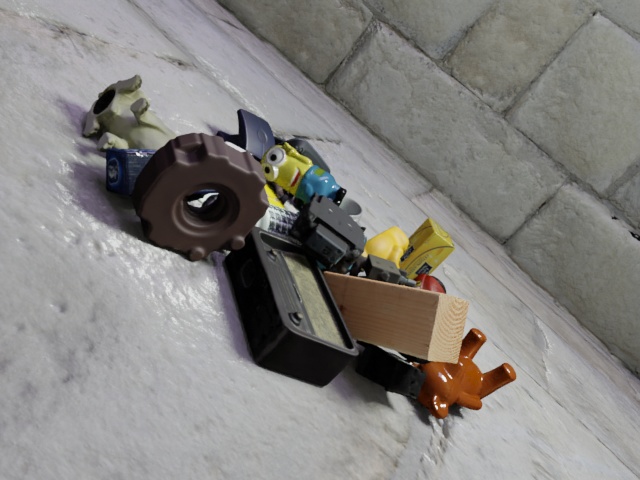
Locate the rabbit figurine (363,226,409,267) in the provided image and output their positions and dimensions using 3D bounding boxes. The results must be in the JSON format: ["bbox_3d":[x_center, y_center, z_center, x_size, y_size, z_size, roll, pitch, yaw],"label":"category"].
[{"bbox_3d":[0.140,0.074,1.094,0.173,0.122,0.162,60,22,0],"label":"rabbit figurine"}]

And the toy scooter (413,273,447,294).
[{"bbox_3d":[0.201,0.161,1.021,0.135,0.075,0.183,-19,95,-51],"label":"toy scooter"}]

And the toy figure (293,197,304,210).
[{"bbox_3d":[-0.032,-0.104,1.127,0.058,0.064,0.154,-4,44,-4],"label":"toy figure"}]

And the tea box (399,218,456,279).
[{"bbox_3d":[0.220,0.042,1.223,0.068,0.169,0.098,39,17,-11],"label":"tea box"}]

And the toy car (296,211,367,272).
[{"bbox_3d":[-0.002,-0.003,1.015,0.161,0.109,0.103,21,9,-29],"label":"toy car"}]

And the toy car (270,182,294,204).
[{"bbox_3d":[-0.094,-0.122,1.173,0.089,0.053,0.202,37,20,-1],"label":"toy car"}]

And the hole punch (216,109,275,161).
[{"bbox_3d":[-0.157,-0.226,1.232,0.116,0.092,0.142,55,19,27],"label":"hole punch"}]

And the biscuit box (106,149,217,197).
[{"bbox_3d":[-0.202,-0.099,0.780,0.202,0.062,0.059,-7,14,-44],"label":"biscuit box"}]

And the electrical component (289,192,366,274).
[{"bbox_3d":[0.015,-0.010,0.873,0.115,0.058,0.134,34,23,-9],"label":"electrical component"}]

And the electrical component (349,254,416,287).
[{"bbox_3d":[0.102,0.058,0.898,0.102,0.045,0.078,17,18,-12],"label":"electrical component"}]

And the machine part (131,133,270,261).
[{"bbox_3d":[-0.155,-0.053,0.713,0.179,0.179,0.056,25,26,-39],"label":"machine part"}]

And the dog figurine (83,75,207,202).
[{"bbox_3d":[-0.266,-0.155,0.869,0.190,0.121,0.172,41,15,-49],"label":"dog figurine"}]

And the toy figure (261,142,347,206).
[{"bbox_3d":[-0.035,-0.116,1.039,0.180,0.082,0.089,30,-9,4],"label":"toy figure"}]

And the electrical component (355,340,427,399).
[{"bbox_3d":[0.094,0.191,0.816,0.074,0.047,0.119,27,-6,-40],"label":"electrical component"}]

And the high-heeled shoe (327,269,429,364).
[{"bbox_3d":[0.089,0.125,0.896,0.249,0.086,0.145,24,19,21],"label":"high-heeled shoe"}]

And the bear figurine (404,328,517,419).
[{"bbox_3d":[0.230,0.222,0.905,0.195,0.132,0.120,24,25,-55],"label":"bear figurine"}]

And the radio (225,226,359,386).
[{"bbox_3d":[-0.047,0.084,0.755,0.131,0.073,0.230,27,22,-36],"label":"radio"}]

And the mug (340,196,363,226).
[{"bbox_3d":[0.041,-0.023,1.100,0.110,0.107,0.081,41,38,27],"label":"mug"}]

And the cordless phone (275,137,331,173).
[{"bbox_3d":[-0.074,-0.197,1.336,0.184,0.089,0.146,32,-10,49],"label":"cordless phone"}]
